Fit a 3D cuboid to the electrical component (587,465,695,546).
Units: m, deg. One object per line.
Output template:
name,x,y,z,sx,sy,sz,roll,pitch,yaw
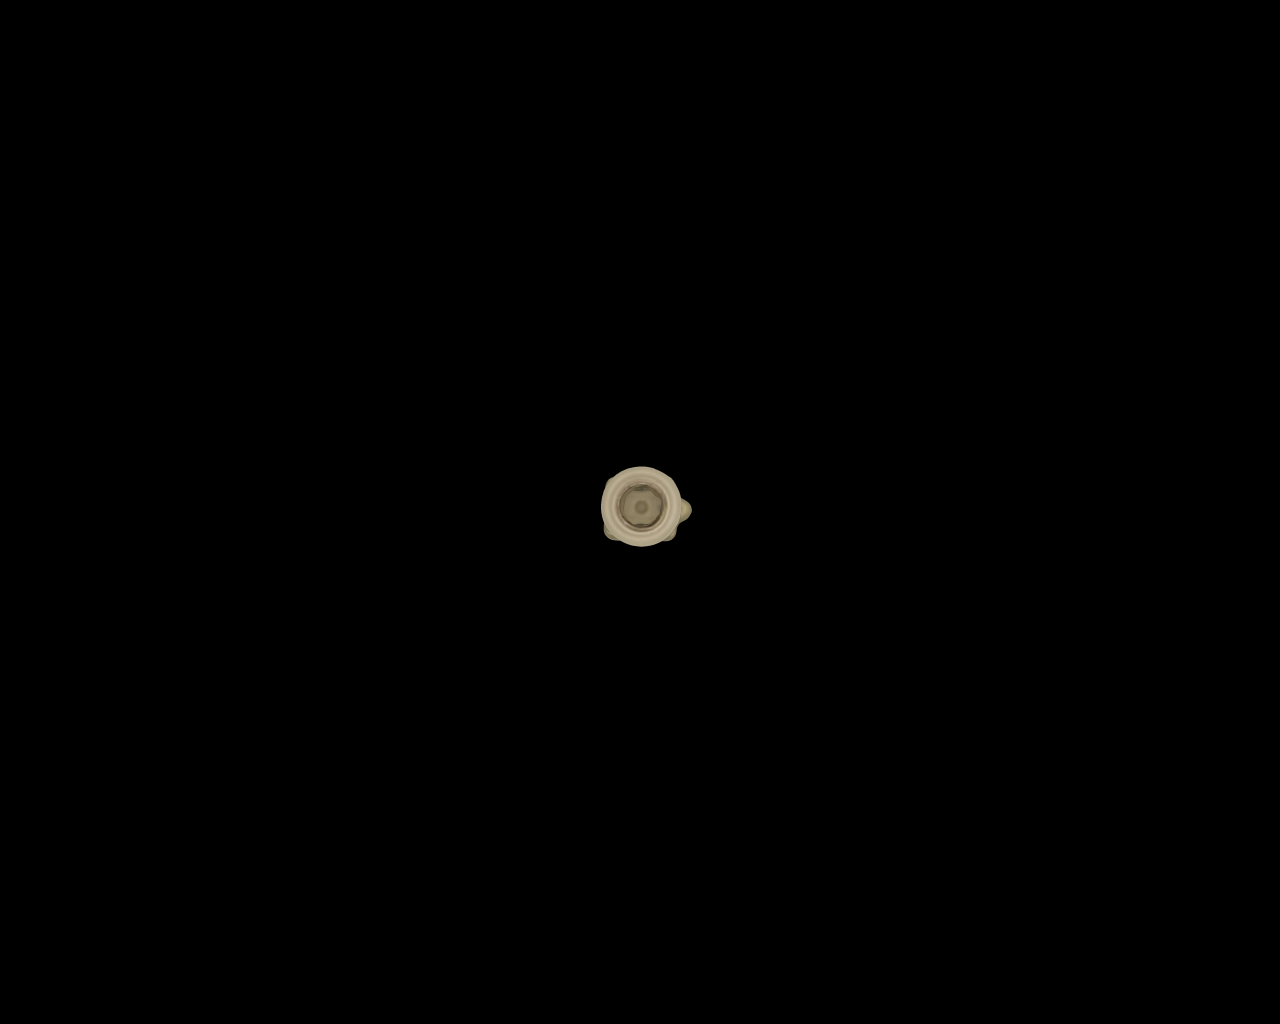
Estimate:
electrical component,0.001,-0.003,0.650,0.066,0.048,0.055,0,-4,0
